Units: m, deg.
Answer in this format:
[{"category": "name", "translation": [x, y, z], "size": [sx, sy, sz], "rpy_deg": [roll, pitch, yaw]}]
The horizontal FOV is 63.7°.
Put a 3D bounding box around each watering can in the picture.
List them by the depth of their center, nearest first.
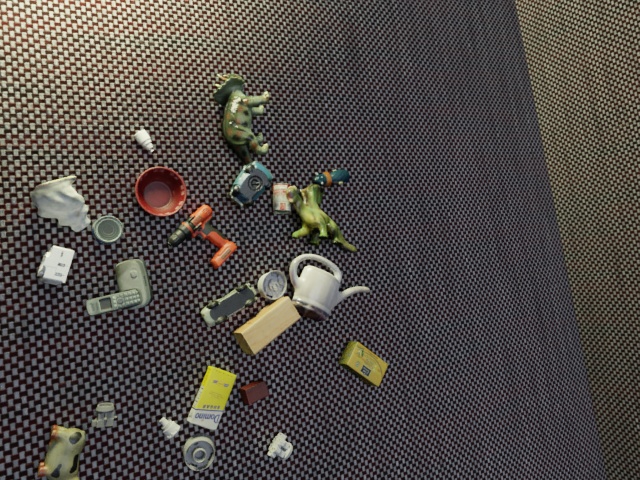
[{"category": "watering can", "translation": [0.026, 0.192, 1.875], "size": [0.345, 0.103, 0.228], "rpy_deg": [30, 68, -23]}]

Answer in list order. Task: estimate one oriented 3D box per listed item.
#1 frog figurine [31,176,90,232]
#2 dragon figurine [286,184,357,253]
[{"category": "frog figurine", "translation": [-0.735, -0.092, 1.466], "size": [0.137, 0.124, 0.158], "rpy_deg": [-15, 100, 0]}, {"category": "dragon figurine", "translation": [0.006, -0.097, 1.919], "size": [0.407, 0.121, 0.246], "rpy_deg": [20, 60, -50]}]
